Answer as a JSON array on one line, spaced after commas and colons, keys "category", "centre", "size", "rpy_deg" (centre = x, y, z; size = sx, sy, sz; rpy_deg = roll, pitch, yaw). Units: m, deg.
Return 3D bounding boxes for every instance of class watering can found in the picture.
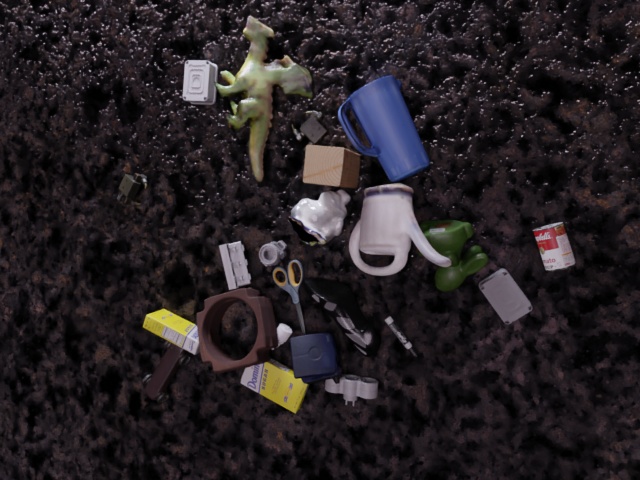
[{"category": "watering can", "centre": [0.182, -0.028, 1.215], "size": [0.346, 0.104, 0.226], "rpy_deg": [-6, 76, 56]}]

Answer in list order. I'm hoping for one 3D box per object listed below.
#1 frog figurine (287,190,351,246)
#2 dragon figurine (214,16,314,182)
[{"category": "frog figurine", "centre": [0.004, -0.068, 1.343], "size": [0.138, 0.120, 0.162], "rpy_deg": [28, 63, 20]}, {"category": "dragon figurine", "centre": [-0.133, -0.383, 1.368], "size": [0.242, 0.123, 0.409], "rpy_deg": [-20, 95, 6]}]
